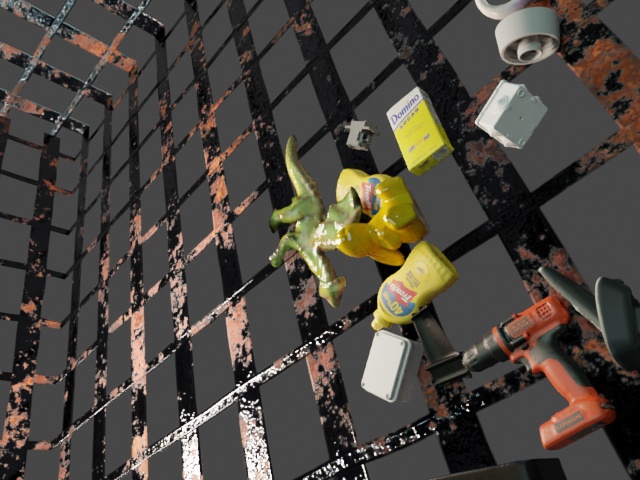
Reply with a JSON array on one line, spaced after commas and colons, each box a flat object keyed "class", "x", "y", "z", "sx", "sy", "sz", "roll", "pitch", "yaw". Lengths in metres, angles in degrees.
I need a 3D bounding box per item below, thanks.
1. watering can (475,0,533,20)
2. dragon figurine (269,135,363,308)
[{"class": "watering can", "x": 0.404, "y": -0.589, "z": 0.987, "sx": 0.224, "sy": 0.351, "sz": 0.103, "roll": -2, "pitch": -18, "yaw": 45}, {"class": "dragon figurine", "x": 0.003, "y": -0.058, "z": 1.145, "sx": 0.242, "sy": 0.413, "sz": 0.122, "roll": -7, "pitch": -9, "yaw": 41}]
